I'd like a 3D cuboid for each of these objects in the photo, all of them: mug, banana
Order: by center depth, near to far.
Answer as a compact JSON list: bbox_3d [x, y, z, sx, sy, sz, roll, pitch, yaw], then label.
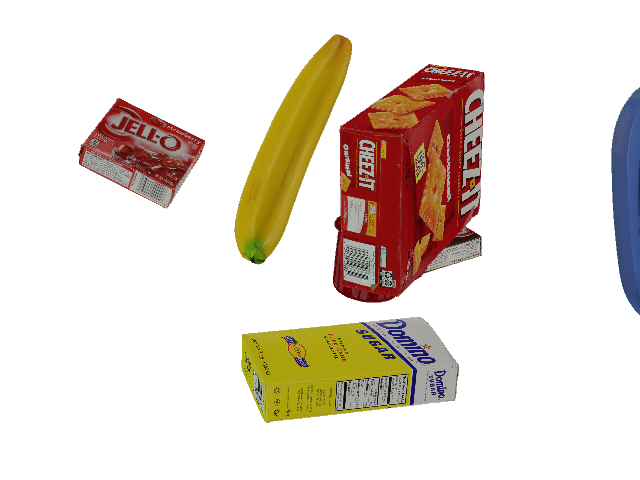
[{"bbox_3d":[-0.022,-0.058,0.772,0.037,0.197,0.070,30,-27,-24],"label":"banana"},{"bbox_3d":[0.070,0.021,1.257,0.117,0.081,0.093,3,24,-8],"label":"mug"}]

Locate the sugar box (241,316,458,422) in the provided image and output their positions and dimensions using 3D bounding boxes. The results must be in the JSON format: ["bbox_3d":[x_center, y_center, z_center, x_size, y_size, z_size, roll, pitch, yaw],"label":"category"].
[{"bbox_3d":[0.025,0.112,0.952,0.176,0.048,0.093,-7,27,-15],"label":"sugar box"}]

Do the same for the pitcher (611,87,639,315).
[{"bbox_3d":[0.245,0.001,0.610,0.149,0.243,0.144,0,22,17],"label":"pitcher"}]

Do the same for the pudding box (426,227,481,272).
[{"bbox_3d":[0.171,0.006,1.600,0.113,0.039,0.090,-18,27,-20],"label":"pudding box"}]

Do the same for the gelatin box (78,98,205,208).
[{"bbox_3d":[-0.156,-0.078,0.936,0.089,0.073,0.030,27,-45,-2],"label":"gelatin box"}]

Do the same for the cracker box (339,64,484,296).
[{"bbox_3d":[0.094,-0.064,1.045,0.072,0.164,0.213,12,29,26],"label":"cracker box"}]
